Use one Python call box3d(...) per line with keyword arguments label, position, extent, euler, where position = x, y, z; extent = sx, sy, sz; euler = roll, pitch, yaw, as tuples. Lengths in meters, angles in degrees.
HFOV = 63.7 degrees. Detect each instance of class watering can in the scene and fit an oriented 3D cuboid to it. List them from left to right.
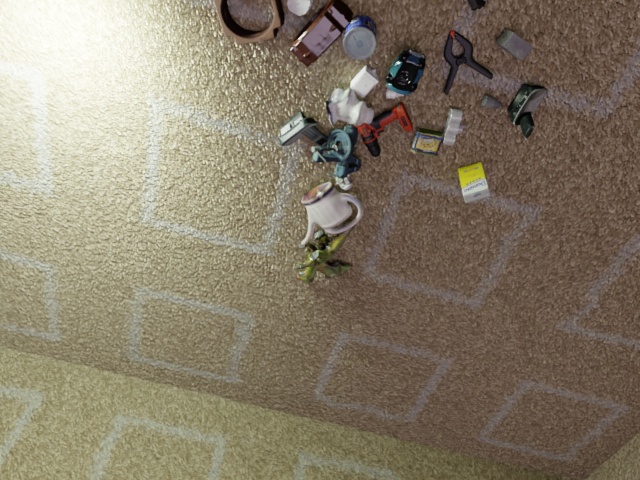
box3d(label="watering can", position=(0.006, -0.105, 2.081), extent=(0.344, 0.222, 0.106), euler=(-26, 24, 29))

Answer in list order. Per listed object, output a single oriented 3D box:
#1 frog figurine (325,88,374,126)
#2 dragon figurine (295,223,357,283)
box3d(label="frog figurine", position=(0.109, -0.462, 1.789), extent=(0.159, 0.134, 0.126), euler=(0, 41, 12))
box3d(label="dragon figurine", position=(0.046, 0.076, 2.244), extent=(0.406, 0.125, 0.239), euler=(-29, -43, 23))
